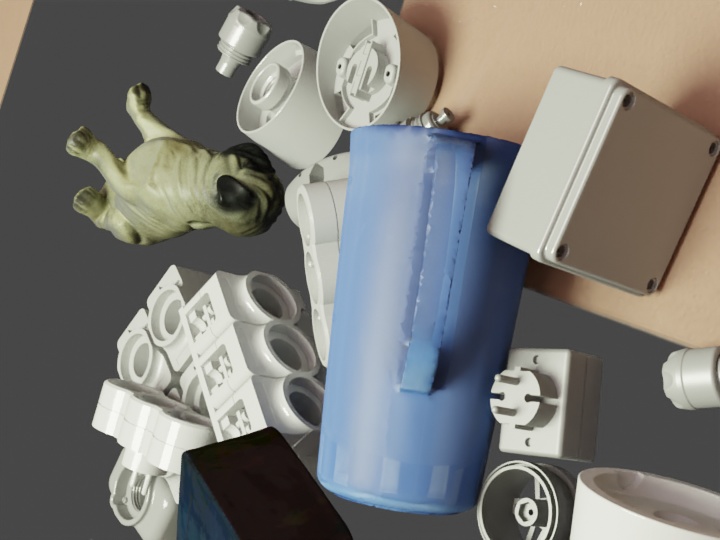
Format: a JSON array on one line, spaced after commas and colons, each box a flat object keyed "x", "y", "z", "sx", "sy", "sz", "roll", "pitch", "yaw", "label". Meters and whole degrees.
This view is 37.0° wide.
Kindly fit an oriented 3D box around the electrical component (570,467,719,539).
[{"x": 0.161, "y": 0.150, "z": 0.564, "sx": 0.108, "sy": 0.108, "sz": 0.060, "roll": 18, "pitch": 97, "yaw": 47, "label": "electrical component"}]

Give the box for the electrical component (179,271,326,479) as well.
[{"x": -0.071, "y": 0.078, "z": 0.834, "sx": 0.062, "sy": 0.089, "sz": 0.150, "roll": -45, "pitch": 50, "yaw": 28, "label": "electrical component"}]

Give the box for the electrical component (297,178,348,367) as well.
[{"x": 0.000, "y": 0.000, "z": 0.800, "sx": 0.052, "sy": 0.074, "sz": 0.138, "roll": -152, "pitch": 53, "yaw": -74, "label": "electrical component"}]

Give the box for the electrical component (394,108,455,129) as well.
[{"x": 0.039, "y": -0.095, "z": 0.808, "sx": 0.078, "sy": 0.040, "sz": 0.040, "roll": -36, "pitch": 55, "yaw": 34, "label": "electrical component"}]

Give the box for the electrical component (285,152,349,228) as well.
[{"x": -0.017, "y": -0.046, "z": 0.849, "sx": 0.077, "sy": 0.043, "sz": 0.079, "roll": -21, "pitch": 65, "yaw": 40, "label": "electrical component"}]

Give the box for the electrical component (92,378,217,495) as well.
[{"x": -0.166, "y": 0.140, "z": 0.851, "sx": 0.138, "sy": 0.052, "sz": 0.073, "roll": 16, "pitch": 91, "yaw": 47, "label": "electrical component"}]

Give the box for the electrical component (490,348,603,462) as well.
[{"x": 0.106, "y": 0.080, "z": 0.660, "sx": 0.047, "sy": 0.077, "sz": 0.065, "roll": -3, "pitch": 77, "yaw": 46, "label": "electrical component"}]

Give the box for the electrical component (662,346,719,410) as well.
[{"x": 0.202, "y": 0.059, "z": 0.598, "sx": 0.061, "sy": 0.035, "sz": 0.035, "roll": -11, "pitch": 70, "yaw": 41, "label": "electrical component"}]

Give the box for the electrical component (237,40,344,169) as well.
[{"x": -0.058, "y": -0.144, "z": 0.923, "sx": 0.099, "sy": 0.064, "sz": 0.099, "roll": -32, "pitch": 43, "yaw": 36, "label": "electrical component"}]

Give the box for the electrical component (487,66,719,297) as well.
[{"x": 0.145, "y": -0.050, "z": 0.635, "sx": 0.056, "sy": 0.109, "sz": 0.108, "roll": 31, "pitch": 101, "yaw": 49, "label": "electrical component"}]

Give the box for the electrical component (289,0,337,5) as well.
[{"x": -0.025, "y": -0.276, "z": 0.879, "sx": 0.186, "sy": 0.105, "sz": 0.060, "roll": -2, "pitch": 77, "yaw": 46, "label": "electrical component"}]

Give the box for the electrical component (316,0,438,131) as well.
[{"x": 0.011, "y": -0.154, "z": 0.836, "sx": 0.099, "sy": 0.064, "sz": 0.099, "roll": -16, "pitch": 67, "yaw": 43, "label": "electrical component"}]

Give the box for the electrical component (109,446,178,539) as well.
[{"x": -0.174, "y": 0.193, "z": 0.930, "sx": 0.095, "sy": 0.059, "sz": 0.053, "roll": 38, "pitch": 106, "yaw": 45, "label": "electrical component"}]

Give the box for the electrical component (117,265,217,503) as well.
[{"x": -0.141, "y": 0.097, "z": 0.924, "sx": 0.105, "sy": 0.060, "sz": 0.186, "roll": -51, "pitch": 48, "yaw": 23, "label": "electrical component"}]

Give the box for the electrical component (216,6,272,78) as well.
[{"x": -0.112, "y": -0.208, "z": 0.995, "sx": 0.062, "sy": 0.043, "sz": 0.043, "roll": -57, "pitch": 45, "yaw": 19, "label": "electrical component"}]
